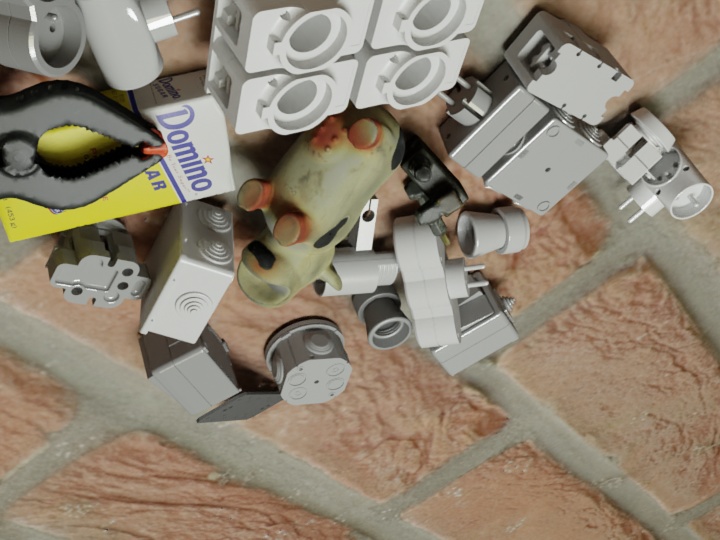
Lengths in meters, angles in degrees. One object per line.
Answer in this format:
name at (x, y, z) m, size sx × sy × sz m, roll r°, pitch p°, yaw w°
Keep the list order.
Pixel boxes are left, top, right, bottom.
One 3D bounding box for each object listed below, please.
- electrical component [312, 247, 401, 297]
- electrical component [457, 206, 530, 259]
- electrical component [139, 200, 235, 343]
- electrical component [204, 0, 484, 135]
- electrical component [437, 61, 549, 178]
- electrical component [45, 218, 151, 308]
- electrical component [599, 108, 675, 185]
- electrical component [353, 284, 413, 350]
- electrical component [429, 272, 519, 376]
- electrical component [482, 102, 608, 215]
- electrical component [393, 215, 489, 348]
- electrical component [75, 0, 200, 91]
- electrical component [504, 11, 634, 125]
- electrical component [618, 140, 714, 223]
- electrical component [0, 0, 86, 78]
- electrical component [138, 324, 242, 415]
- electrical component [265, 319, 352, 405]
electrical component at (0.000, 0.000, 0.984) m, size 0.081 × 0.043 × 0.043 m, roll -4°, pitch 136°, yaw -21°
electrical component at (0.124, -0.036, 1.003) m, size 0.055 × 0.045 × 0.045 m, roll -8°, pitch 137°, yaw -18°
electrical component at (-0.140, 0.000, 0.878) m, size 0.048 × 0.099 × 0.099 m, roll 19°, pitch 125°, yaw -23°
electrical component at (-0.007, -0.164, 0.756) m, size 0.186 × 0.060 × 0.105 m, roll -17°, pitch 146°, yaw -27°
electrical component at (0.096, -0.133, 0.885) m, size 0.076 × 0.047 × 0.083 m, roll 32°, pitch 116°, yaw -29°
electrical component at (-0.212, -0.010, 0.865) m, size 0.078 × 0.057 × 0.058 m, roll 12°, pitch 128°, yaw -34°
electrical component at (0.250, -0.113, 0.972) m, size 0.055 × 0.066 × 0.048 m, roll -44°, pitch -179°, yaw 12°
electrical component at (0.021, 0.042, 1.028) m, size 0.045 × 0.055 × 0.045 m, roll -13°, pitch 138°, yaw -12°
electrical component at (0.109, 0.048, 1.072) m, size 0.096 × 0.061 × 0.061 m, roll -31°, pitch 139°, yaw 8°
electrical component at (0.157, -0.102, 0.945) m, size 0.100 × 0.048 × 0.100 m, roll 24°, pitch 123°, yaw -39°
electrical component at (0.080, 0.009, 0.990) m, size 0.074 × 0.052 × 0.138 m, roll -8°, pitch 123°, yaw 12°
electrical component at (-0.149, -0.171, 0.733) m, size 0.079 × 0.043 × 0.077 m, roll -20°, pitch 139°, yaw -4°
electrical component at (0.168, -0.166, 0.876) m, size 0.089 × 0.055 × 0.050 m, roll 18°, pitch 125°, yaw -38°
electrical component at (0.277, -0.077, 1.004) m, size 0.079 × 0.077 × 0.044 m, roll -43°, pitch 136°, yaw 21°
electrical component at (-0.221, -0.192, 0.667) m, size 0.052 × 0.074 × 0.138 m, roll -46°, pitch 144°, yaw -47°
electrical component at (-0.156, 0.087, 0.990) m, size 0.061 × 0.061 × 0.096 m, roll -27°, pitch 139°, yaw 3°
electrical component at (-0.049, 0.091, 1.051) m, size 0.080 × 0.051 × 0.080 m, roll -13°, pitch 138°, yaw -12°
